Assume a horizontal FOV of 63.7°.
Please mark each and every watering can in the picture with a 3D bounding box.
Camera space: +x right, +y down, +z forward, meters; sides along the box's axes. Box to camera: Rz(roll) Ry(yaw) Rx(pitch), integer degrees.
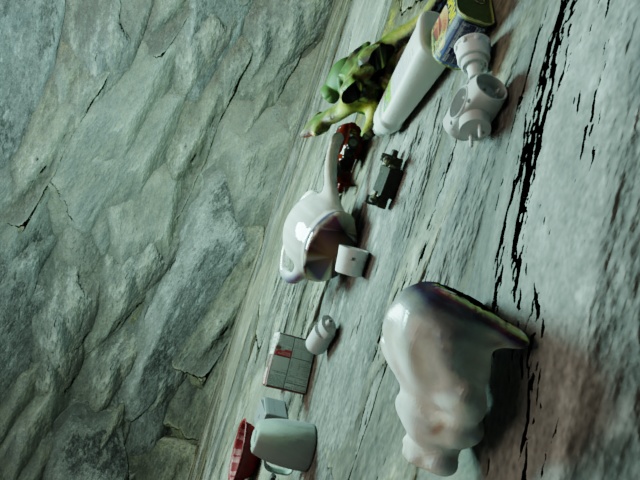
[{"bbox_3d":[0.003,-0.055,1.089,0.345,0.103,0.227,-66,29,9],"label":"watering can"}]

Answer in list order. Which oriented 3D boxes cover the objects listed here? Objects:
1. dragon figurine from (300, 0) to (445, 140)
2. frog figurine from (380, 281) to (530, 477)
[{"bbox_3d":[0.096,-0.363,1.073,0.406,0.121,0.248,-51,31,16],"label":"dragon figurine"},{"bbox_3d":[0.101,0.124,0.477,0.159,0.121,0.139,-61,32,3],"label":"frog figurine"}]
